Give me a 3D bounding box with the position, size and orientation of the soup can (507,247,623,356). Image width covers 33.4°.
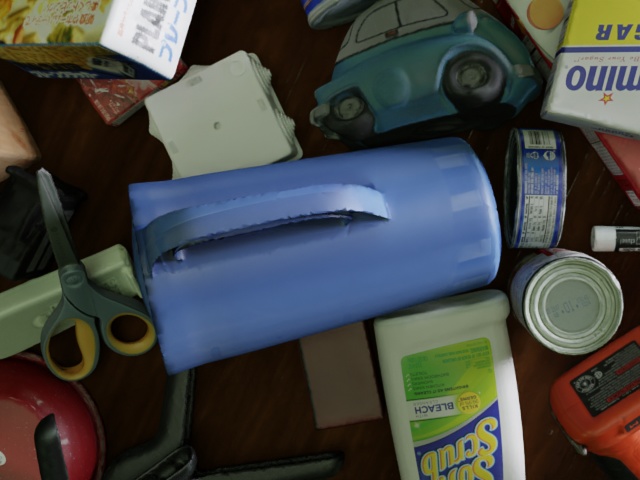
[{"bbox_3d":[0.169,0.041,0.745,0.068,0.102,0.068,0,92,5],"label":"soup can"}]

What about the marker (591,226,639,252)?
[{"bbox_3d":[0.260,0.000,0.776,0.121,0.020,0.020,1,93,5],"label":"marker"}]

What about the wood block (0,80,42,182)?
[{"bbox_3d":[-0.283,-0.077,0.733,0.091,0.206,0.090,-29,90,6],"label":"wood block"}]

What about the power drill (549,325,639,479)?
[{"bbox_3d":[0.250,0.132,0.720,0.184,0.057,0.187,-35,125,5],"label":"power drill"}]

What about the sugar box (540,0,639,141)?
[{"bbox_3d":[0.209,-0.155,0.688,0.093,0.048,0.176,13,91,6],"label":"sugar box"}]

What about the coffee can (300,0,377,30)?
[{"bbox_3d":[0.012,-0.234,0.748,0.103,0.102,0.140,-24,90,6],"label":"coffee can"}]

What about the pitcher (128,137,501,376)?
[{"bbox_3d":[-0.005,0.001,0.726,0.242,0.149,0.145,-12,118,-6],"label":"pitcher"}]

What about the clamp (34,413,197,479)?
[{"bbox_3d":[-0.162,0.207,0.774,0.120,0.039,0.171,12,110,-19],"label":"clamp"}]

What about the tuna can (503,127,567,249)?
[{"bbox_3d":[0.150,-0.036,0.752,0.034,0.086,0.086,2,93,4],"label":"tuna can"}]

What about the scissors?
[{"bbox_3d":[-0.158,0.028,0.763,0.096,0.016,0.202,-3,132,-21],"label":"scissors"}]

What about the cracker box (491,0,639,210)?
[{"bbox_3d":[0.233,-0.152,0.746,0.164,0.072,0.214,-35,88,5],"label":"cracker box"}]

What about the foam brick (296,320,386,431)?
[{"bbox_3d":[0.016,0.094,0.788,0.051,0.053,0.078,-12,93,6],"label":"foam brick"}]

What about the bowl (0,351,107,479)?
[{"bbox_3d":[-0.240,0.161,0.792,0.162,0.055,0.162,1,83,-11],"label":"bowl"}]

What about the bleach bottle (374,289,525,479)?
[{"bbox_3d":[0.110,0.169,0.778,0.102,0.068,0.251,-12,94,7],"label":"bleach bottle"}]

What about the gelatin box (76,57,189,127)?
[{"bbox_3d":[-0.155,-0.142,0.805,0.073,0.030,0.089,-37,89,6],"label":"gelatin box"}]

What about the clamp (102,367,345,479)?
[{"bbox_3d":[-0.108,0.170,0.812,0.210,0.036,0.164,-40,84,7],"label":"clamp"}]
